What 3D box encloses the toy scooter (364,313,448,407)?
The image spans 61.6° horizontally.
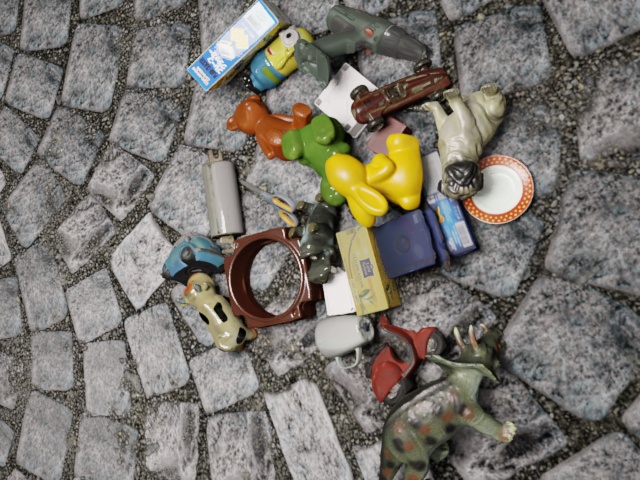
[{"bbox_3d":[0.147,0.222,1.044,0.135,0.075,0.184,40,100,21],"label":"toy scooter"}]

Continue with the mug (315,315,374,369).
[{"bbox_3d":[0.055,0.196,1.063,0.107,0.080,0.109,-27,64,41],"label":"mug"}]

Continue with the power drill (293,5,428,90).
[{"bbox_3d":[0.068,-0.381,1.063,0.207,0.085,0.232,-38,61,-19],"label":"power drill"}]

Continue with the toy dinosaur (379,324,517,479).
[{"bbox_3d":[0.193,0.322,0.960,0.405,0.131,0.192,-44,94,7],"label":"toy dinosaur"}]

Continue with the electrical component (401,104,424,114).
[{"bbox_3d":[0.176,-0.288,1.086,0.094,0.021,0.063,14,93,23],"label":"electrical component"}]

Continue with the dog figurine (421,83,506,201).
[{"bbox_3d":[0.284,-0.173,0.981,0.172,0.121,0.190,-12,90,-10],"label":"dog figurine"}]

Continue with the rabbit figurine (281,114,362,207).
[{"bbox_3d":[0.015,-0.144,1.075,0.121,0.159,0.170,-20,83,22],"label":"rabbit figurine"}]

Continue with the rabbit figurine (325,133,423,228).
[{"bbox_3d":[0.093,-0.106,0.986,0.173,0.122,0.162,5,73,-13],"label":"rabbit figurine"}]

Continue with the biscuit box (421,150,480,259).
[{"bbox_3d":[0.239,-0.066,1.024,0.059,0.062,0.202,-22,79,21],"label":"biscuit box"}]

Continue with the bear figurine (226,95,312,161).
[{"bbox_3d":[-0.116,-0.259,1.163,0.196,0.131,0.120,39,76,17],"label":"bear figurine"}]

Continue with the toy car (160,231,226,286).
[{"bbox_3d":[-0.295,0.036,1.246,0.162,0.109,0.103,-30,53,31],"label":"toy car"}]

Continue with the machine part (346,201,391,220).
[{"bbox_3d":[0.117,-0.094,1.095,0.139,0.039,0.084,-38,81,16],"label":"machine part"}]

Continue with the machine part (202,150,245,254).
[{"bbox_3d":[-0.220,-0.090,1.224,0.079,0.079,0.243,-13,82,23],"label":"machine part"}]

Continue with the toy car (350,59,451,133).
[{"bbox_3d":[0.155,-0.281,1.034,0.202,0.053,0.089,-23,75,-1],"label":"toy car"}]

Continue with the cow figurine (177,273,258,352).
[{"bbox_3d":[-0.235,0.159,1.190,0.085,0.127,0.195,-37,76,15],"label":"cow figurine"}]

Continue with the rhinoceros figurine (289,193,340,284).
[{"bbox_3d":[-0.002,-0.003,1.089,0.073,0.112,0.190,-19,51,35],"label":"rhinoceros figurine"}]

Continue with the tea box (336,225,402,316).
[{"bbox_3d":[0.097,0.059,1.062,0.068,0.098,0.169,-20,81,23],"label":"tea box"}]

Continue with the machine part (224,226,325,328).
[{"bbox_3d":[-0.101,0.082,1.156,0.202,0.087,0.201,-14,81,22],"label":"machine part"}]

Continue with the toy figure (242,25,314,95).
[{"bbox_3d":[-0.089,-0.393,1.180,0.180,0.089,0.082,-38,71,26],"label":"toy figure"}]

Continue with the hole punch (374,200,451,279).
[{"bbox_3d":[0.170,0.008,1.008,0.116,0.092,0.142,141,118,-62],"label":"hole punch"}]
